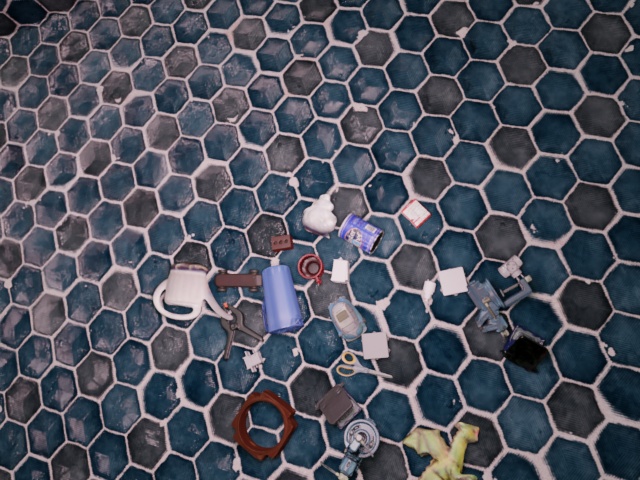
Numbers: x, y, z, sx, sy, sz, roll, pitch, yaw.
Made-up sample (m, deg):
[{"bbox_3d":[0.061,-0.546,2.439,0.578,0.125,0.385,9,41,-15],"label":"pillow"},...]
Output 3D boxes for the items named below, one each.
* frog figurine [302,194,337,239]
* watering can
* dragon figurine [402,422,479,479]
[{"bbox_3d":[0.006,-0.100,1.977,0.138,0.122,0.159,21,94,35],"label":"frog figurine"},{"bbox_3d":[-0.486,0.202,2.006,0.348,0.103,0.227,3,77,14],"label":"watering can"},{"bbox_3d":[0.367,0.752,1.712,0.410,0.120,0.247,-31,56,1],"label":"dragon figurine"}]
